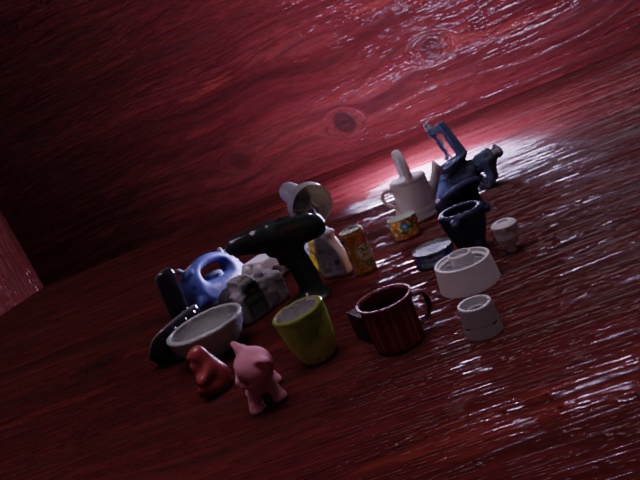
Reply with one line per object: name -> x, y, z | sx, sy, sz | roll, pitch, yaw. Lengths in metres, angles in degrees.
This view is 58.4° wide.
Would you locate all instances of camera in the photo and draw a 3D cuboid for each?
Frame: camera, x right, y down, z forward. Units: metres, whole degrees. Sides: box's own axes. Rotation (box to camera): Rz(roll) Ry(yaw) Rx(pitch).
camera -> -0.171, 0.123, 1.336 | 0.143, 0.101, 0.136 | -33, 16, -36

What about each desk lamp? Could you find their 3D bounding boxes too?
desk lamp -> -0.037, -0.063, 1.594 | 0.118, 0.214, 0.202 | -28, 14, -18

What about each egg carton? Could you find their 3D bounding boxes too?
egg carton -> -0.140, 0.073, 1.551 | 0.107, 0.069, 0.151 | -11, 18, 42

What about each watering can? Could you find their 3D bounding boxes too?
watering can -> 0.241, -0.151, 1.511 | 0.173, 0.194, 0.100 | -28, 14, -18

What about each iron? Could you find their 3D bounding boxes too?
iron -> -0.286, 0.093, 1.560 | 0.118, 0.141, 0.259 | -14, 16, 35

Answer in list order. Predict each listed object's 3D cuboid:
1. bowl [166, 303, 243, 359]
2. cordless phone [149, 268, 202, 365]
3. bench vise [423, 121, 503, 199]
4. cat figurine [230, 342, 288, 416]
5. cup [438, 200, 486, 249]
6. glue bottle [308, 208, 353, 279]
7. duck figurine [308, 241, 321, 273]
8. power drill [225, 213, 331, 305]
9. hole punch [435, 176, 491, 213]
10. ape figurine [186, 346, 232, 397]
bowl -> -0.225, 0.201, 1.180 | 0.167, 0.075, 0.167 | -22, 13, 6
cordless phone -> -0.337, 0.166, 1.264 | 0.094, 0.185, 0.148 | -15, 15, 30
bench vise -> 0.378, -0.235, 1.552 | 0.207, 0.220, 0.121 | -21, 14, 12
cat figurine -> -0.102, 0.199, 0.885 | 0.067, 0.118, 0.127 | -26, 14, -11
cup -> 0.285, -0.015, 1.117 | 0.091, 0.095, 0.118 | -16, 15, 29
glue bottle -> 0.012, 0.005, 1.332 | 0.078, 0.173, 0.037 | -13, 17, 37
duck figurine -> -0.002, 0.030, 1.449 | 0.077, 0.086, 0.104 | -27, 14, -13
power drill -> -0.069, 0.048, 1.222 | 0.230, 0.208, 0.075 | -31, 15, -30
hole punch -> 0.332, -0.097, 1.371 | 0.109, 0.091, 0.101 | -27, 14, -17
ape figurine -> -0.202, 0.226, 1.002 | 0.076, 0.092, 0.078 | -21, 14, 10
